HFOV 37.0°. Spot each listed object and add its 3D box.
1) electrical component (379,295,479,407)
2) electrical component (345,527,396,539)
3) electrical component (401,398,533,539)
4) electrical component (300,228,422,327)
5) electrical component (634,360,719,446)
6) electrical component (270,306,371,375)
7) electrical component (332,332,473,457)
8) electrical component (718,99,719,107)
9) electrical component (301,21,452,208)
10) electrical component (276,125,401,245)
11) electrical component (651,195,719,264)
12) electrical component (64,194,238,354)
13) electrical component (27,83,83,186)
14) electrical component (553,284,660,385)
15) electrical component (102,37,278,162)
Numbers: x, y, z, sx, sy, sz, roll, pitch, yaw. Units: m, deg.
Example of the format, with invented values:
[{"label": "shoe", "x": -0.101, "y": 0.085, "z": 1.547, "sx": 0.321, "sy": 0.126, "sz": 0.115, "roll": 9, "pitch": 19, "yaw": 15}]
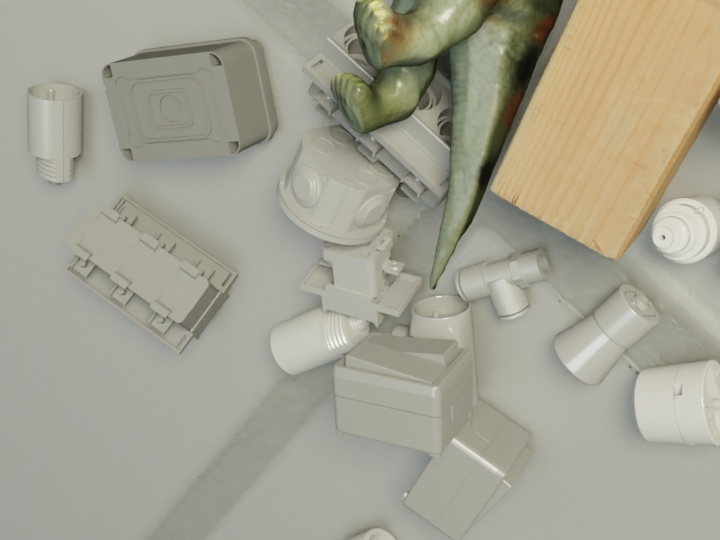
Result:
[{"label": "electrical component", "x": 0.047, "y": 0.060, "z": 0.792, "sx": 0.079, "sy": 0.043, "sz": 0.077, "roll": 5, "pitch": 114, "yaw": 28}, {"label": "electrical component", "x": 0.005, "y": 0.245, "z": 0.891, "sx": 0.047, "sy": 0.055, "sz": 0.055, "roll": -35, "pitch": 92, "yaw": 31}, {"label": "electrical component", "x": 0.080, "y": 0.155, "z": 0.805, "sx": 0.061, "sy": 0.062, "sz": 0.096, "roll": 34, "pitch": 123, "yaw": 11}, {"label": "electrical component", "x": 0.000, "y": 0.000, "z": 0.783, "sx": 0.081, "sy": 0.042, "sz": 0.063, "roll": 14, "pitch": 132, "yaw": 22}, {"label": "electrical component", "x": 0.212, "y": 0.088, "z": 0.708, "sx": 0.047, "sy": 0.055, "sz": 0.055, "roll": -8, "pitch": 108, "yaw": 35}, {"label": "electrical component", "x": -0.025, "y": 0.049, "z": 0.826, "sx": 0.081, "sy": 0.043, "sz": 0.043, "roll": -24, "pitch": 99, "yaw": 34}, {"label": "electrical component", "x": 0.024, "y": 0.080, "z": 0.746, "sx": 0.096, "sy": 0.062, "sz": 0.061, "roll": 9, "pitch": 116, "yaw": 26}, {"label": "electrical component", "x": 0.239, "y": -0.109, "z": 0.580, "sx": 0.054, "sy": 0.095, "sz": 0.059, "roll": 35, "pitch": 124, "yaw": 11}, {"label": "electrical component", "x": 0.027, "y": -0.104, "z": 0.712, "sx": 0.121, "sy": 0.079, "sz": 0.063, "roll": 43, "pitch": 147, "yaw": 5}, {"label": "electrical component", "x": -0.014, "y": -0.060, "z": 0.748, "sx": 0.080, "sy": 0.080, "sz": 0.051, "roll": 35, "pitch": 128, "yaw": 11}, {"label": "electrical component", "x": 0.197, "y": -0.024, "z": 0.655, "sx": 0.040, "sy": 0.078, "sz": 0.040, "roll": 6, "pitch": 101, "yaw": 34}, {"label": "electrical component", "x": -0.172, "y": -0.001, "z": 0.865, "sx": 0.121, "sy": 0.063, "sz": 0.078, "roll": 34, "pitch": 83, "yaw": 12}, {"label": "electrical component", "x": -0.250, "y": -0.107, "z": 0.880, "sx": 0.043, "sy": 0.043, "sz": 0.081, "roll": 19, "pitch": 119, "yaw": 20}, {"label": "electrical component", "x": 0.167, "y": 0.041, "z": 0.720, "sx": 0.044, "sy": 0.044, "sz": 0.065, "roll": 44, "pitch": 120, "yaw": 5}, {"label": "electrical component", "x": -0.124, "y": -0.126, "z": 0.794, "sx": 0.113, "sy": 0.057, "sz": 0.078, "roll": 0, "pitch": 111, "yaw": 29}]
